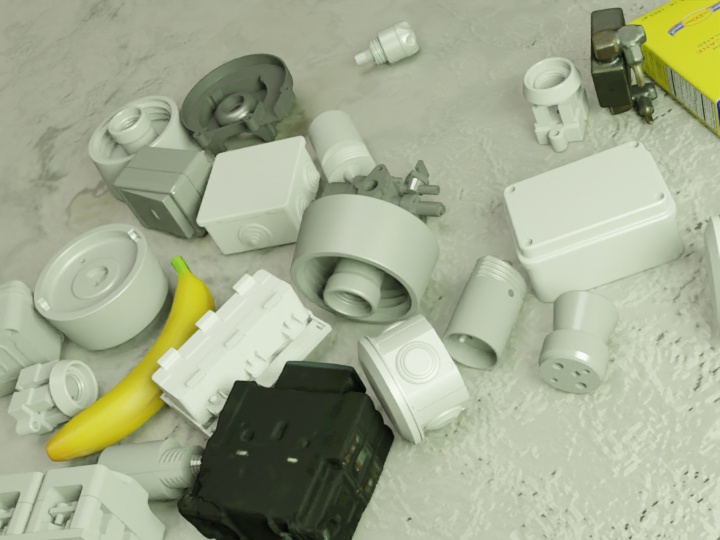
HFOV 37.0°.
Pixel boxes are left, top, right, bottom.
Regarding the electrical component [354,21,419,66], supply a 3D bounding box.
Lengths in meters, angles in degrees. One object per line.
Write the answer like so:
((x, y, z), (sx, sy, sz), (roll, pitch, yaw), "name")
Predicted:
((0.024, -0.216, 1.044), (0.061, 0.035, 0.035), (-23, 43, 11), "electrical component")

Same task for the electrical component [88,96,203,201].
((-0.218, -0.127, 1.070), (0.108, 0.060, 0.108), (-15, 44, 15), "electrical component")

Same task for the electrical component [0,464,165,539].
((-0.225, 0.185, 0.752), (0.150, 0.089, 0.061), (-10, 46, 20), "electrical component")

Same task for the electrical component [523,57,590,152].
((0.161, -0.140, 0.881), (0.048, 0.055, 0.066), (-3, 48, 26), "electrical component")

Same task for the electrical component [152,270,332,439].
((-0.093, 0.063, 0.818), (0.121, 0.063, 0.079), (-46, 45, -17), "electrical component")

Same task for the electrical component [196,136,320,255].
((-0.086, -0.064, 0.947), (0.100, 0.048, 0.099), (-9, 46, 21), "electrical component")

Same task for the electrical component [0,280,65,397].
((-0.323, 0.065, 0.929), (0.113, 0.078, 0.057), (-20, 46, 11), "electrical component")

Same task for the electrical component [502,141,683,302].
((0.167, -0.036, 0.777), (0.113, 0.057, 0.078), (-20, 43, 11), "electrical component")

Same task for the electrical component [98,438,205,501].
((-0.145, 0.145, 0.781), (0.081, 0.043, 0.043), (-10, 46, 20), "electrical component")

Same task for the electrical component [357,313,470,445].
((0.035, 0.073, 0.728), (0.051, 0.080, 0.080), (-28, 42, -6), "electrical component")

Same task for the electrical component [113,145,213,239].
((-0.180, -0.072, 0.995), (0.096, 0.061, 0.061), (9, 55, 35), "electrical component")

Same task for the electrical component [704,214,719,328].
((0.249, 0.002, 0.681), (0.051, 0.080, 0.080), (-8, 46, 15), "electrical component")

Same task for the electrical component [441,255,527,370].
((0.092, 0.026, 0.768), (0.043, 0.043, 0.081), (5, 52, 32), "electrical component")

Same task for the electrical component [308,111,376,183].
((-0.015, -0.101, 0.948), (0.043, 0.043, 0.081), (-27, 43, 3), "electrical component")

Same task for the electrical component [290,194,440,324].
((0.000, 0.000, 0.799), (0.108, 0.108, 0.060), (0, 56, 28), "electrical component")

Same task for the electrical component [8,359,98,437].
((-0.249, 0.101, 0.880), (0.055, 0.048, 0.066), (-19, 43, 22), "electrical component")

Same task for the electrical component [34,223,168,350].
((-0.218, 0.019, 0.929), (0.108, 0.060, 0.108), (-15, 44, 15), "electrical component")

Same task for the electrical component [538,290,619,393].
((0.146, 0.048, 0.717), (0.045, 0.045, 0.055), (1, 51, 29), "electrical component")
